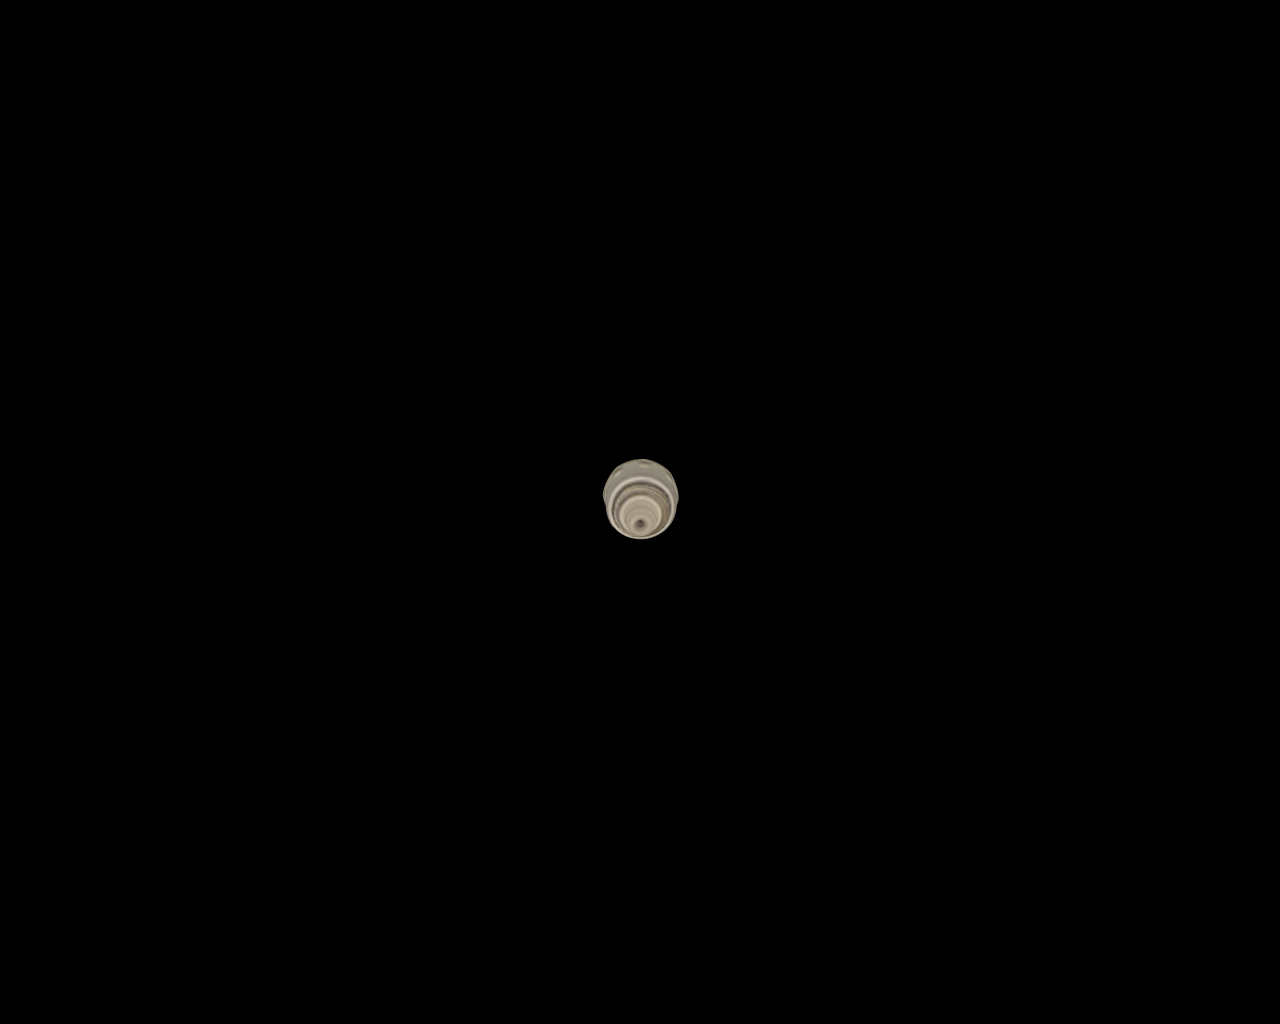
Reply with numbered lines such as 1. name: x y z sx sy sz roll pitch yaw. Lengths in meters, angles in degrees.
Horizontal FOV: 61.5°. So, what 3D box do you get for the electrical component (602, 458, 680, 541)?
1. electrical component: 0.001 -0.003 0.650 0.048 0.048 0.062 0 20 0
